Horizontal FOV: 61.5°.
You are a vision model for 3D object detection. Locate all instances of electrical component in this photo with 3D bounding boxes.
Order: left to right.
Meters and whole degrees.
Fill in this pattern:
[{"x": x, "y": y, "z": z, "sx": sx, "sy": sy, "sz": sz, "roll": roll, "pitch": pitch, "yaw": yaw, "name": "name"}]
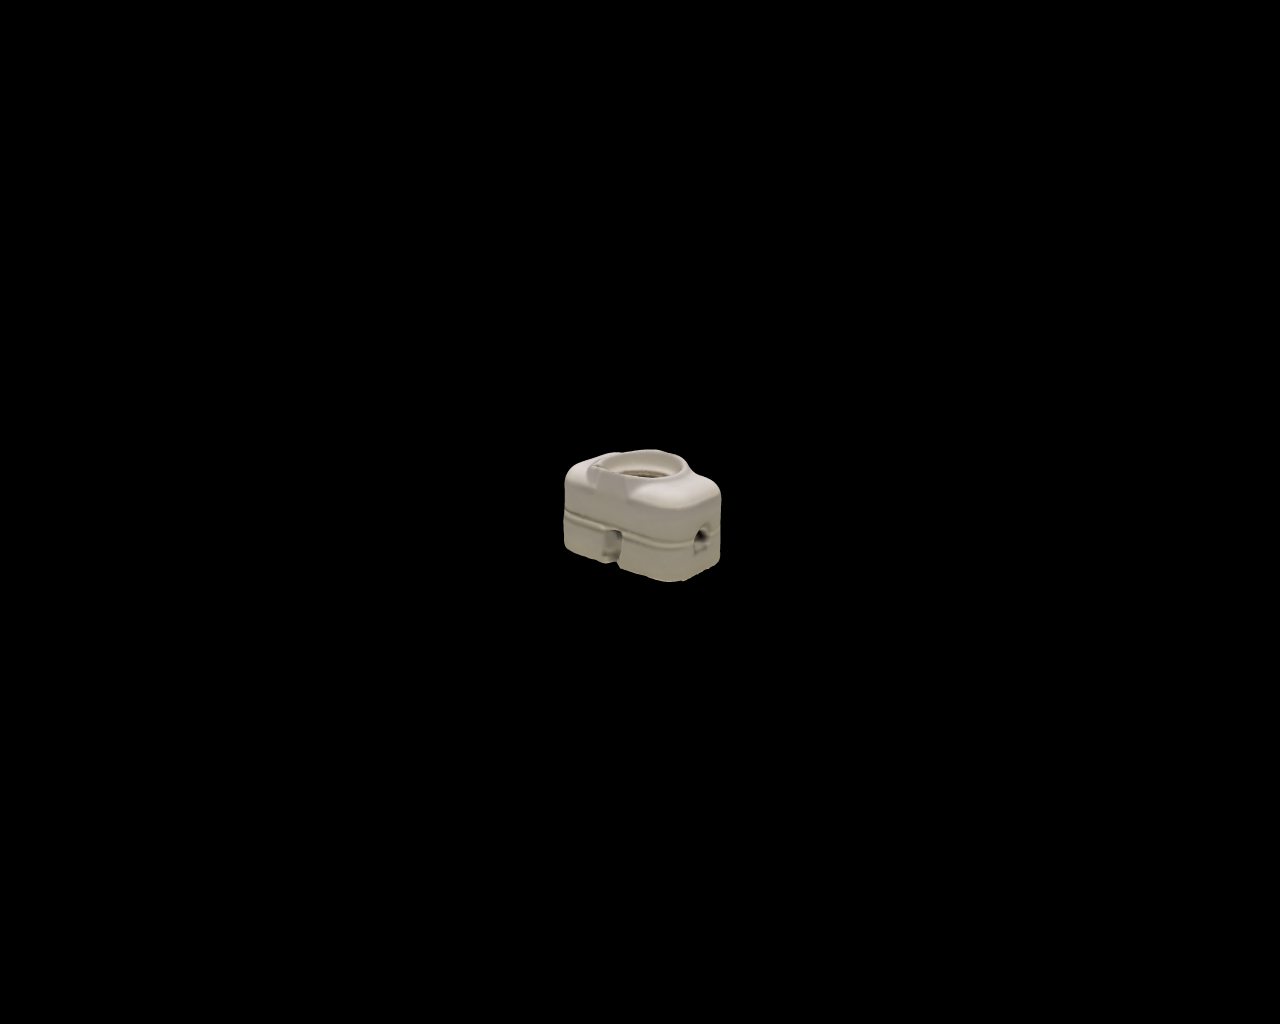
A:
[{"x": 0.001, "y": -0.003, "z": 0.650, "sx": 0.095, "sy": 0.059, "sz": 0.054, "roll": 17, "pitch": 27, "yaw": 38, "name": "electrical component"}]
